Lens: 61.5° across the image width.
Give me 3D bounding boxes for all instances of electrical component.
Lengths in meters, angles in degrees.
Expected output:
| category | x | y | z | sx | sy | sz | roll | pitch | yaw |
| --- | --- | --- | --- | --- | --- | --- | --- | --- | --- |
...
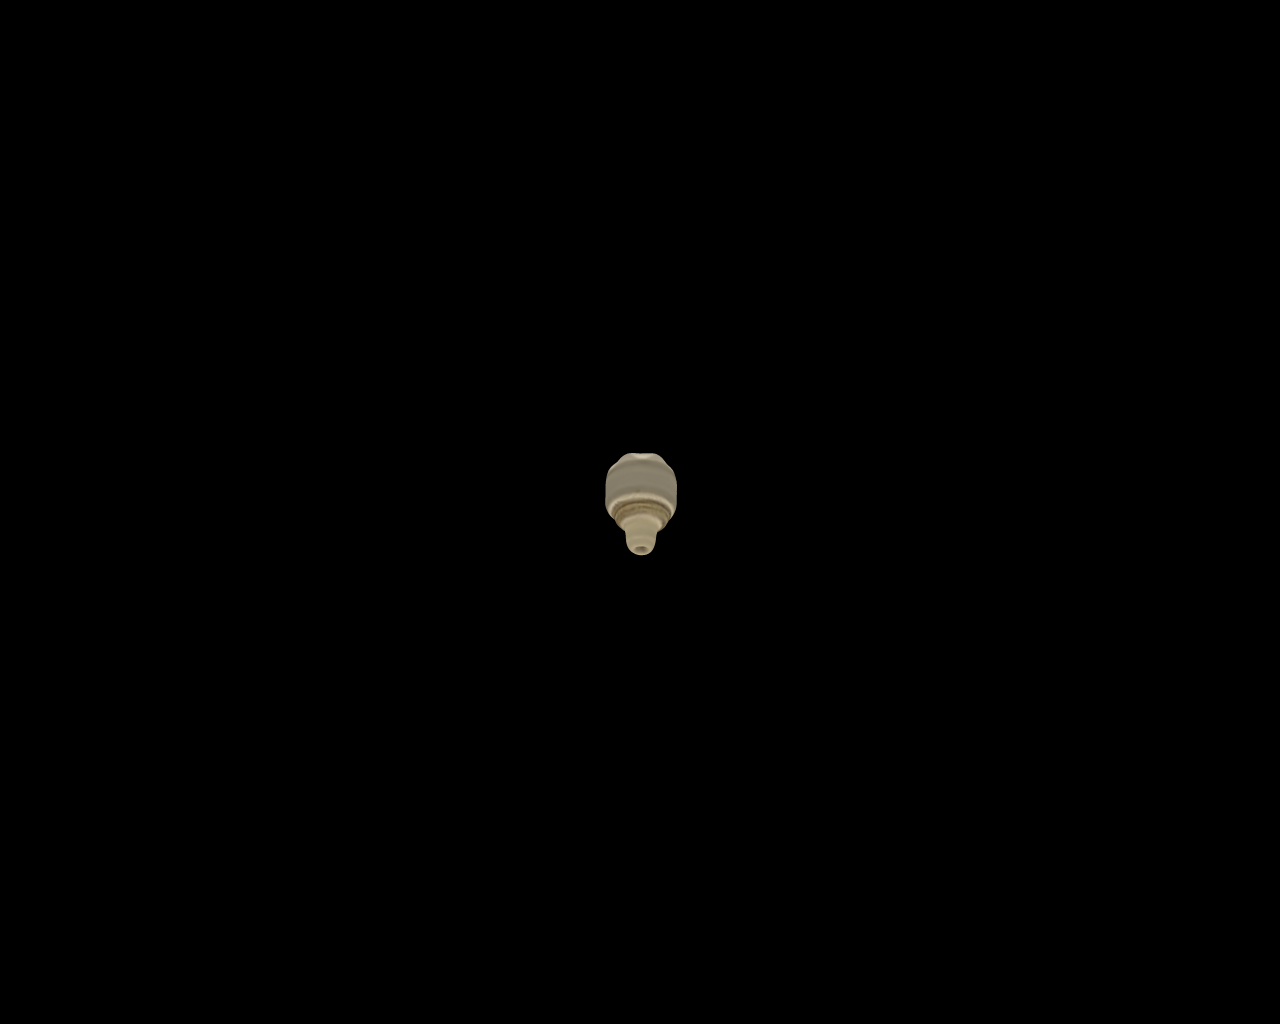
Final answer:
| category | x | y | z | sx | sy | sz | roll | pitch | yaw |
| --- | --- | --- | --- | --- | --- | --- | --- | --- | --- |
| electrical component | 0.001 | -0.003 | 0.650 | 0.043 | 0.062 | 0.043 | 0 | -33 | 0 |
